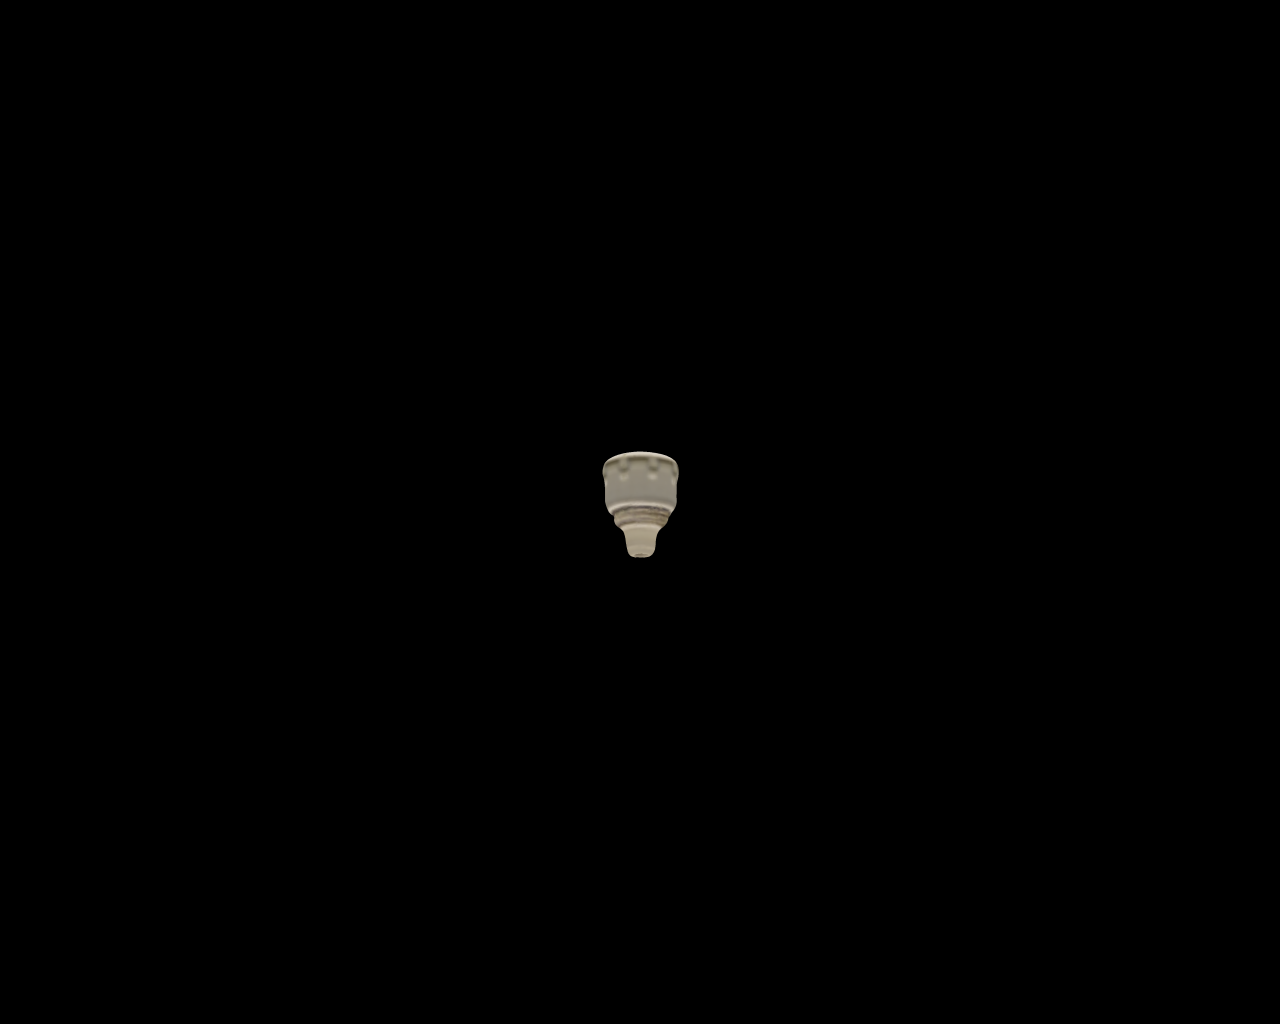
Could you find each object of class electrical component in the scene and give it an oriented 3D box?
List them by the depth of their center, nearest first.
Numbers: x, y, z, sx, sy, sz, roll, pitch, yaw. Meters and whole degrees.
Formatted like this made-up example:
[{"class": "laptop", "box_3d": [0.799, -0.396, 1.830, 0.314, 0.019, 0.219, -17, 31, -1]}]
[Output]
[{"class": "electrical component", "box_3d": [0.001, -0.003, 0.650, 0.048, 0.062, 0.048, 0, -13, 0]}]
